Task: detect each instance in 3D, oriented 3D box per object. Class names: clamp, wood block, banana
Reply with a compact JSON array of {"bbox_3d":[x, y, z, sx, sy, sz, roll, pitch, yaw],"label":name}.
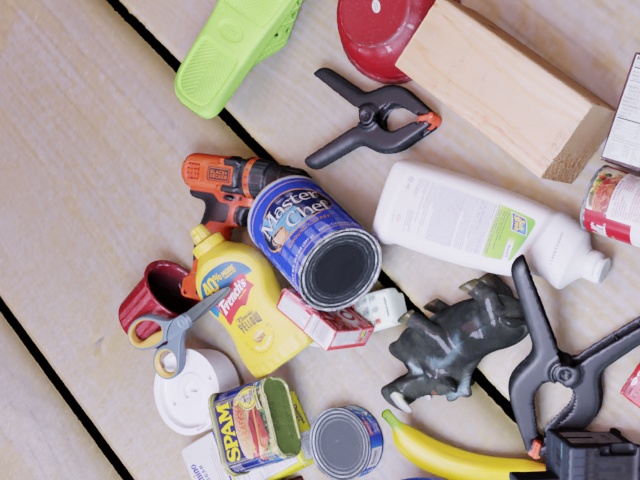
[{"bbox_3d":[0.257,0.127,1.071,0.164,0.036,0.210,11,109,9],"label":"clamp"},{"bbox_3d":[0.192,-0.155,1.100,0.206,0.090,0.090,43,112,27],"label":"wood block"},{"bbox_3d":[0.054,-0.129,1.226,0.172,0.039,0.120,15,99,34],"label":"clamp"},{"bbox_3d":[0.156,0.237,1.143,0.198,0.069,0.037,14,59,27],"label":"banana"}]

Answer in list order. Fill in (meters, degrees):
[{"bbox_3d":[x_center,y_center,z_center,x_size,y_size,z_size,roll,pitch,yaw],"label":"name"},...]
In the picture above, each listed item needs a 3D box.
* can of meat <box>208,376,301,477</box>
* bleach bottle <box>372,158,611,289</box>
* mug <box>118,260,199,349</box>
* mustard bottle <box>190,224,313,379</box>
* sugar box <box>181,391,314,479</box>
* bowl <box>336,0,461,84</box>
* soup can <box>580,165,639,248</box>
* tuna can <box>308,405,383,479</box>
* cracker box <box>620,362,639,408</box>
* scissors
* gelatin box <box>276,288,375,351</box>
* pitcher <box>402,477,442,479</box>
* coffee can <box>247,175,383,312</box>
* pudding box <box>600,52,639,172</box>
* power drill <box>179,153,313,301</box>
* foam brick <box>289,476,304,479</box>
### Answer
[{"bbox_3d":[-0.075,0.217,1.248,0.084,0.057,0.102,-23,74,30],"label":"can of meat"},{"bbox_3d":[0.181,-0.004,1.125,0.251,0.068,0.102,23,104,30],"label":"bleach bottle"},{"bbox_3d":[-0.208,0.078,1.384,0.082,0.093,0.117,-46,37,31],"label":"mug"},{"bbox_3d":[-0.091,0.062,1.256,0.096,0.058,0.191,-38,85,29],"label":"mustard bottle"},{"bbox_3d":[-0.087,0.265,1.319,0.176,0.048,0.093,-34,70,32],"label":"sugar box"},{"bbox_3d":[0.075,-0.259,1.203,0.162,0.055,0.162,0,90,34],"label":"bowl"},{"bbox_3d":[0.313,-0.026,1.030,0.102,0.068,0.068,22,102,32],"label":"soup can"},{"bbox_3d":[0.031,0.236,1.244,0.086,0.033,0.086,0,90,35],"label":"tuna can"},{"bbox_3d":[0.406,0.137,0.963,0.214,0.072,0.164,39,111,27],"label":"cracker box"},{"bbox_3d":[-0.158,0.116,1.285,0.202,0.016,0.096,-16,102,41],"label":"scissors"},{"bbox_3d":[0.005,0.086,1.199,0.089,0.073,0.030,38,112,32],"label":"gelatin box"},{"bbox_3d":[0.118,0.387,1.124,0.149,0.144,0.243,27,115,44],"label":"pitcher"},{"bbox_3d":[-0.008,0.001,1.203,0.140,0.102,0.103,46,116,51],"label":"coffee can"},{"bbox_3d":[0.334,-0.117,1.034,0.090,0.039,0.113,23,101,33],"label":"pudding box"},{"bbox_3d":[-0.098,-0.011,1.322,0.185,0.057,0.188,10,94,31],"label":"power drill"},{"bbox_3d":[-0.049,0.323,1.273,0.053,0.078,0.051,-42,68,29],"label":"foam brick"}]
